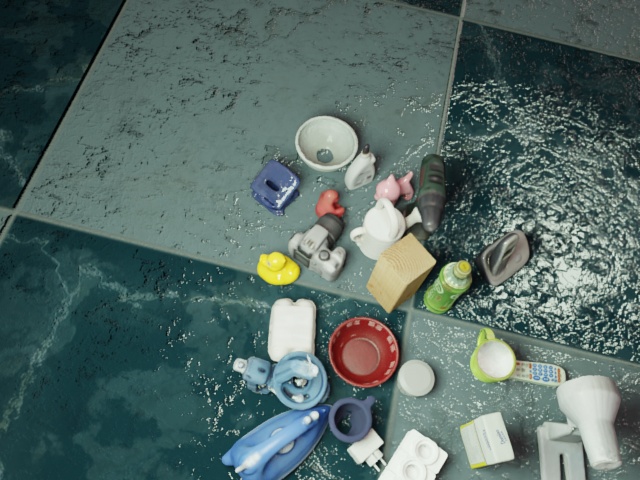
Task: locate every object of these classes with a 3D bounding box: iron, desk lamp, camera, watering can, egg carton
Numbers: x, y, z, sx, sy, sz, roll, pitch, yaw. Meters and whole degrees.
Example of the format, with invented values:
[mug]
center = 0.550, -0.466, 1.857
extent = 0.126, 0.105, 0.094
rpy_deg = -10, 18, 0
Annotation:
[iron]
center = -0.072, 0.409, 1.178
extent = 0.259, 0.141, 0.118
rpy_deg = -33, 72, -18
[desk lamp]
center = 0.550, 0.405, 1.200
extent = 0.118, 0.213, 0.203
rpy_deg = 5, 65, -3
[camera]
center = 0.013, 0.005, 1.395
extent = 0.143, 0.101, 0.137
rpy_deg = 34, 67, 10
[watering can]
center = 0.160, -0.038, 1.377
extent = 0.173, 0.194, 0.100
rpy_deg = -36, 73, -19
[egg carton]
center = -0.064, 0.207, 1.312
extent = 0.107, 0.069, 0.150
rpy_deg = 3, 65, -4

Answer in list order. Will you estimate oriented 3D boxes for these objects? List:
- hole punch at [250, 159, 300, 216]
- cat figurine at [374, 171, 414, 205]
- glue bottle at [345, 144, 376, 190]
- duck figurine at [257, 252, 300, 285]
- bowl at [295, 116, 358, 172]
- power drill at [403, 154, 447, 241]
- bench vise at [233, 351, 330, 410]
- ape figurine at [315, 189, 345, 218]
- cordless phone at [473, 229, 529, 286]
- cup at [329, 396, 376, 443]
[hole punch]
center = -0.113, -0.133, 1.452
extent = 0.108, 0.091, 0.101
rpy_deg = 38, 68, 12
[cat figurine]
center = 0.189, -0.133, 1.466
extent = 0.128, 0.118, 0.067
rpy_deg = -33, 72, -18
[glue bottle]
center = 0.109, -0.192, 1.455
extent = 0.078, 0.173, 0.037
rpy_deg = -22, 69, -14
[duck figurine]
center = -0.098, 0.060, 1.367
extent = 0.104, 0.086, 0.077
rpy_deg = 13, 65, 1
[bowl]
center = 0.015, -0.242, 1.524
extent = 0.167, 0.075, 0.167
rpy_deg = 2, 65, -4
[power drill]
center = 0.259, -0.084, 1.400
extent = 0.075, 0.208, 0.229
rpy_deg = 9, 65, -1
[bench vise]
center = -0.077, 0.290, 1.189
extent = 0.207, 0.220, 0.121
rpy_deg = -2, 65, -6
[ape figurine]
center = 0.025, -0.095, 1.447
extent = 0.076, 0.092, 0.077
rpy_deg = -18, 68, -13
[cordless phone]
center = 0.461, 0.022, 1.384
extent = 0.148, 0.185, 0.094
rpy_deg = -36, 73, -19
[cup]
center = 0.070, 0.382, 1.230
extent = 0.118, 0.095, 0.091
rpy_deg = -39, 74, -20
